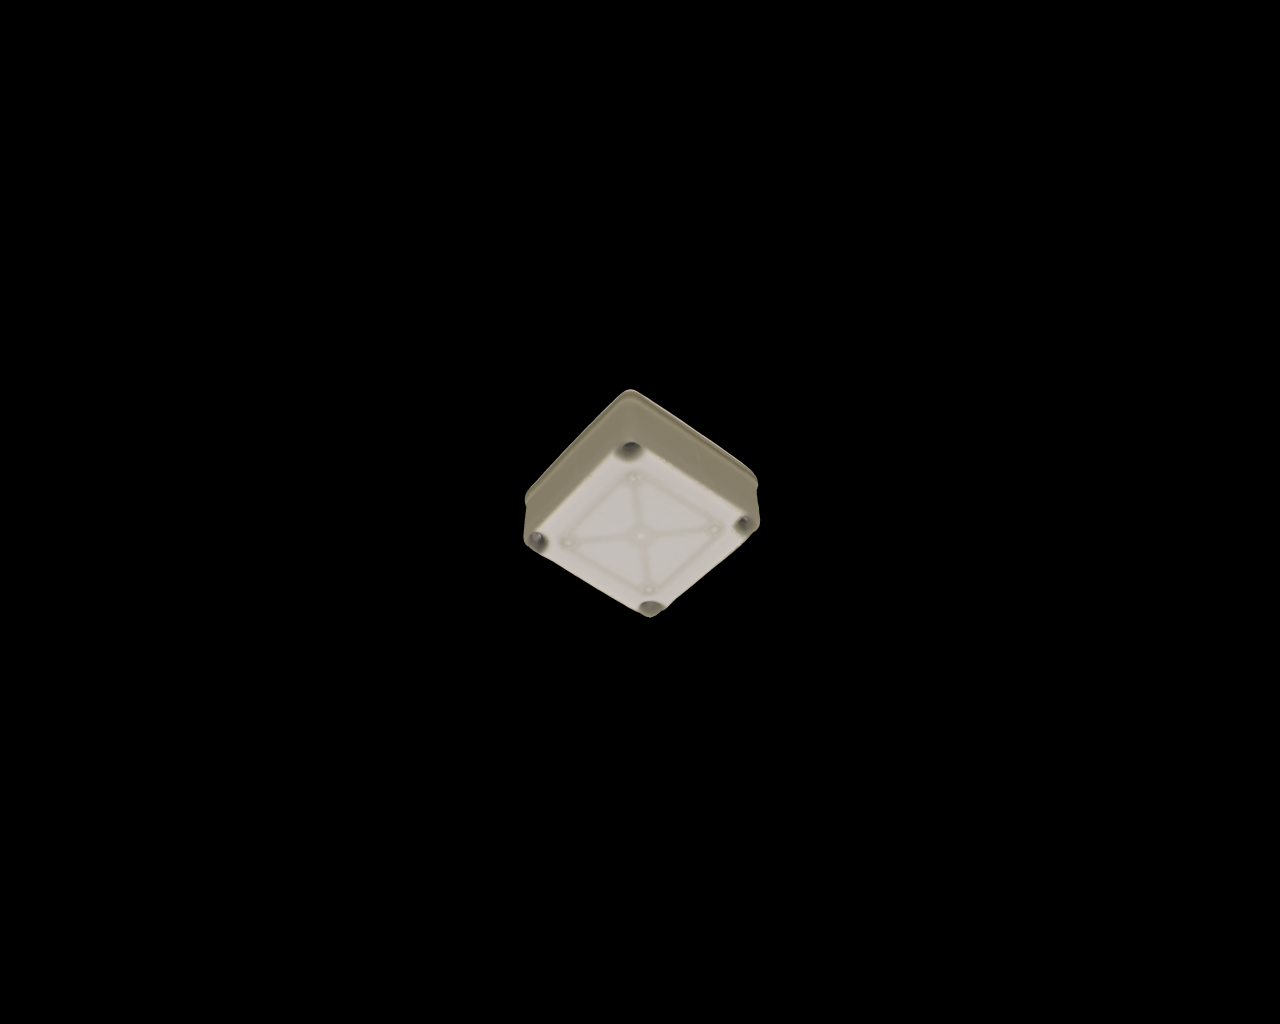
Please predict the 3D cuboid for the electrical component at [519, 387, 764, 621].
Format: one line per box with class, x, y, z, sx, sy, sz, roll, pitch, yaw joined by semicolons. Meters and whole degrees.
electrical component;0.001;-0.003;0.650;0.108;0.056;0.108;33;-58;-24
